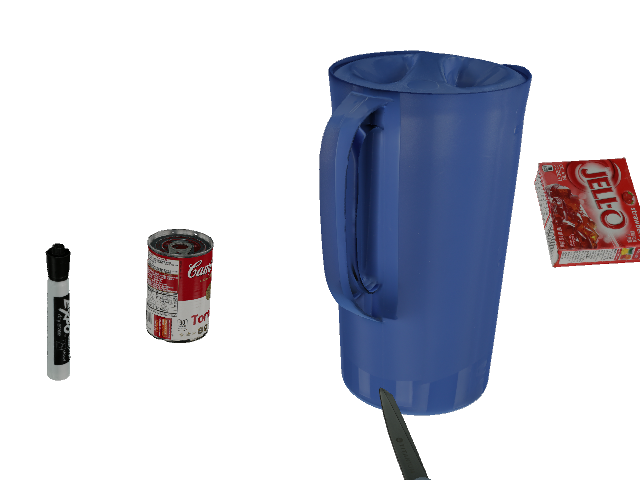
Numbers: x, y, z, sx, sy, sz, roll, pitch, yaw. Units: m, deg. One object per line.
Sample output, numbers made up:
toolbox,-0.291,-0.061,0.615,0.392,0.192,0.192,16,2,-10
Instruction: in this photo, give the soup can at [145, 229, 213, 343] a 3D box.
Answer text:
soup can,-0.148,0.048,1.114,0.068,0.102,0.068,5,22,-2

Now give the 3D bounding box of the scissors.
scissors,0.078,0.153,0.605,0.096,0.016,0.201,6,32,1

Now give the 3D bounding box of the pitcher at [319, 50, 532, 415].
pitcher,0.063,-0.003,0.736,0.149,0.243,0.145,-2,21,-8

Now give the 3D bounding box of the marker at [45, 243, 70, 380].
marker,-0.212,0.058,0.863,0.020,0.121,0.020,6,26,-3

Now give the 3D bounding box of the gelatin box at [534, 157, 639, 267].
gelatin box,0.216,-0.024,0.855,0.073,0.089,0.030,-3,-34,-1
